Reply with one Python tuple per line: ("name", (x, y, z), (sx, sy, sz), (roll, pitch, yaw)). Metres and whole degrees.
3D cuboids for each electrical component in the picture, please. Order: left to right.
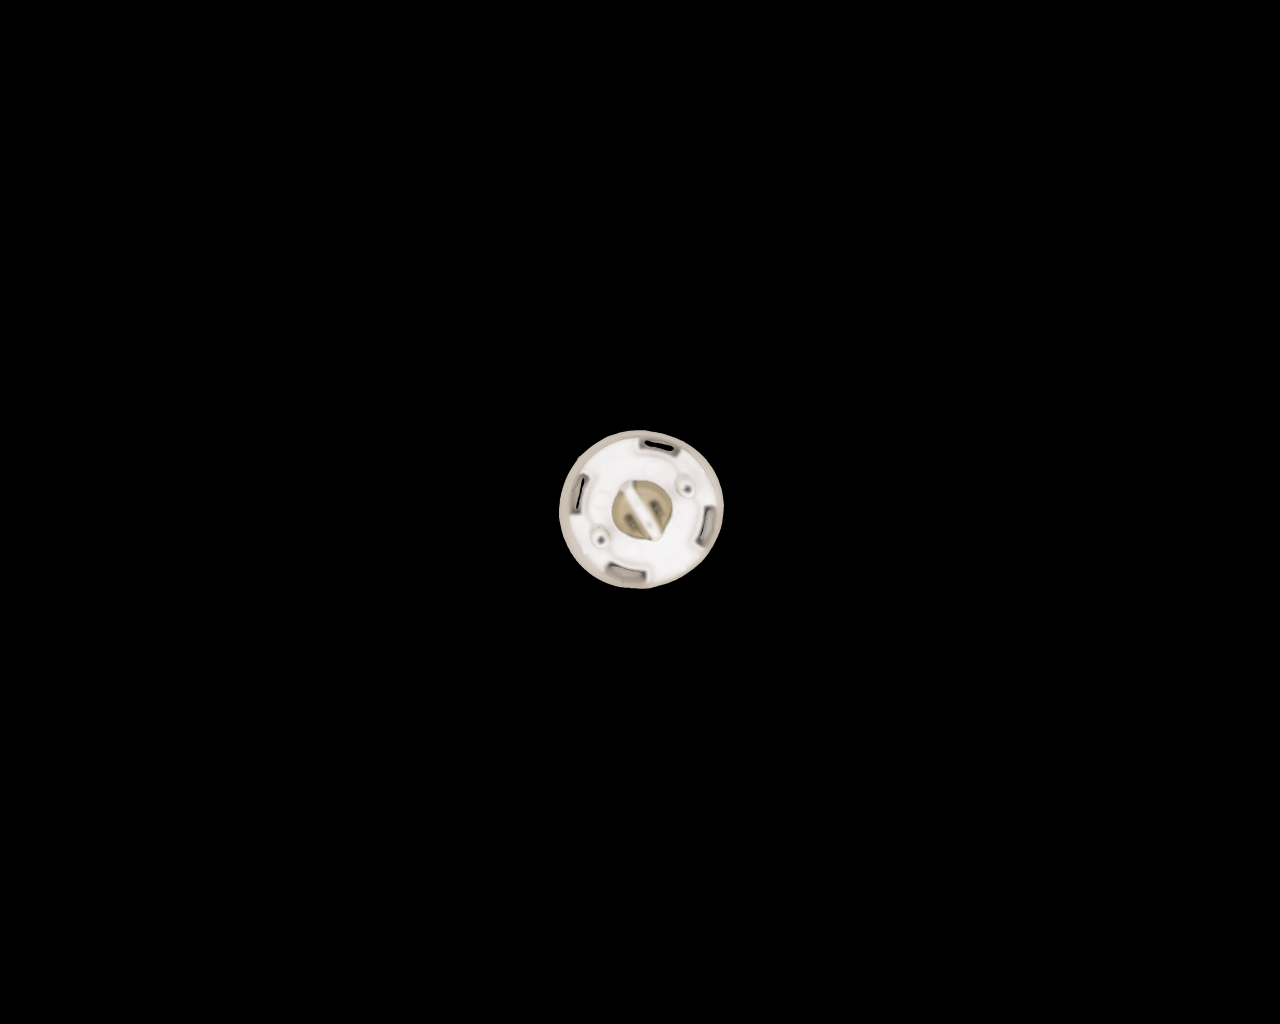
("electrical component", (0.001, -0.003, 0.650), (0.099, 0.099, 0.064), (0, 9, 0))
